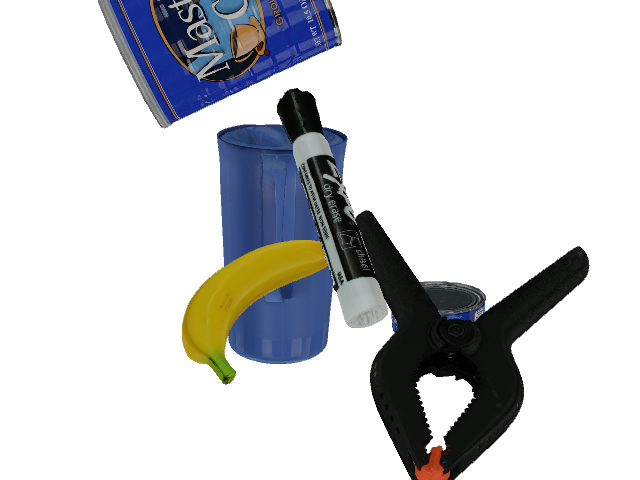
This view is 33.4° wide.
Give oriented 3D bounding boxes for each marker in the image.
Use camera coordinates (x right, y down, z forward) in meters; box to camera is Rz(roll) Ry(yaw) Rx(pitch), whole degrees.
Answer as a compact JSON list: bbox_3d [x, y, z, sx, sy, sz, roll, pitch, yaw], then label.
[{"bbox_3d":[0.003,-0.018,0.476,0.020,0.121,0.020,-14,-28,-8],"label":"marker"}]

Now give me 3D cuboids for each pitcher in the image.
[{"bbox_3d":[-0.043,0.005,1.114,0.148,0.243,0.145,-14,23,-42],"label":"pitcher"}]

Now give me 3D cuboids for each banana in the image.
[{"bbox_3d":[-0.056,0.045,0.840,0.069,0.037,0.197,31,39,8],"label":"banana"}]

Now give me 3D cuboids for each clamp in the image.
[{"bbox_3d":[0.076,0.063,0.687,0.165,0.209,0.036,14,-41,13],"label":"clamp"}]

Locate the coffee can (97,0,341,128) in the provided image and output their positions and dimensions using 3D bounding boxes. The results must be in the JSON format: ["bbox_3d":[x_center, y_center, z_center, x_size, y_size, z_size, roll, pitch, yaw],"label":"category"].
[{"bbox_3d":[-0.070,-0.154,0.745,0.140,0.103,0.103,-25,1,-1],"label":"coffee can"}]

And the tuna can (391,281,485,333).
[{"bbox_3d":[0.107,0.066,0.971,0.086,0.034,0.086,-1,15,0],"label":"tuna can"}]
